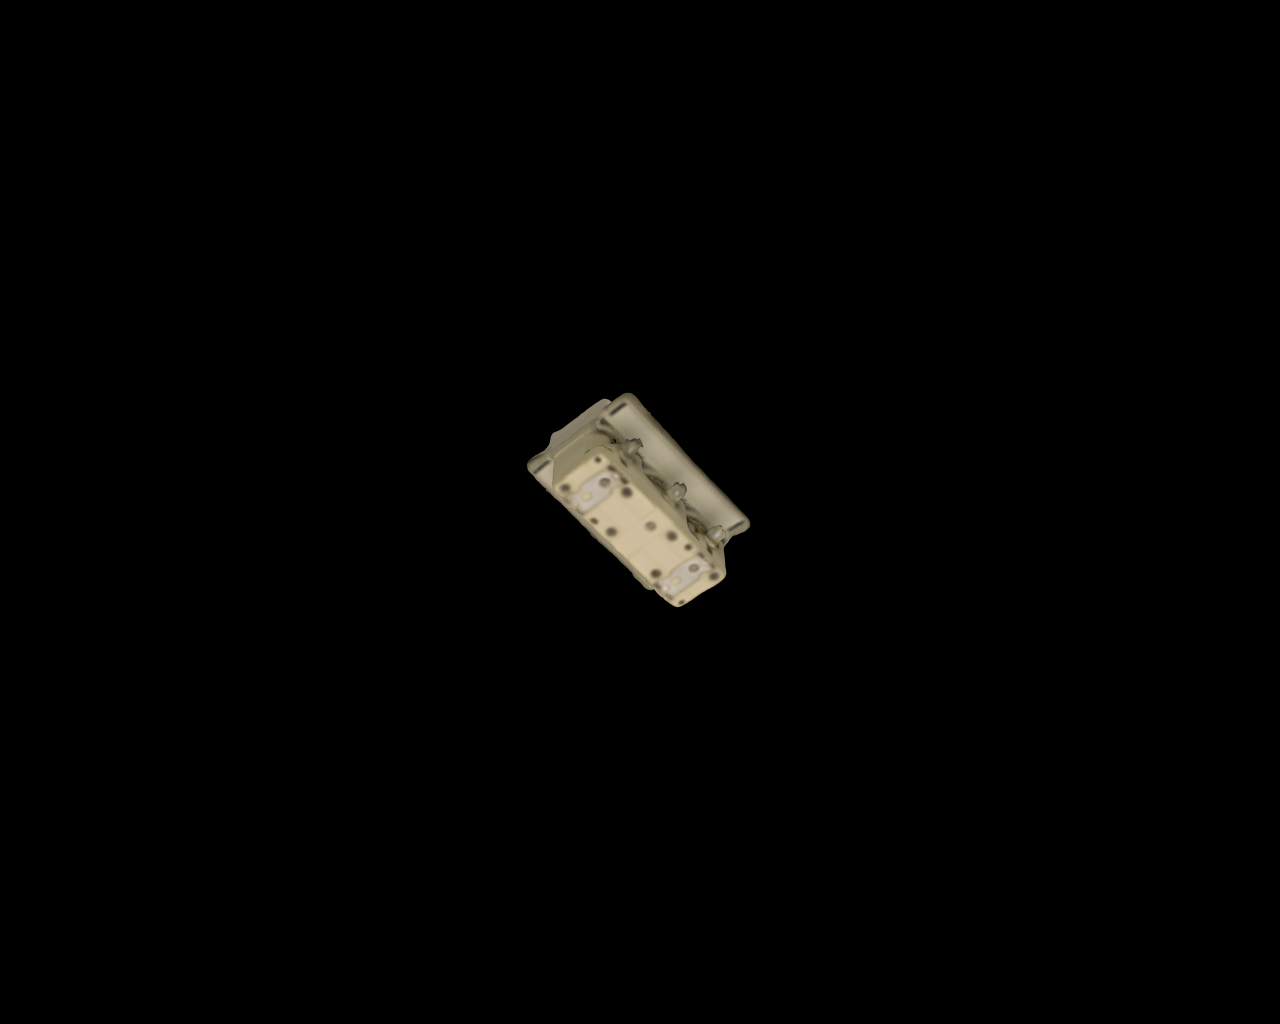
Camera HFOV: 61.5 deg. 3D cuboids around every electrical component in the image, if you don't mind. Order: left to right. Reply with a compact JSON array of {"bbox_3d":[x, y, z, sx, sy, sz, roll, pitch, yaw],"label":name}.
[{"bbox_3d":[0.001,-0.003,0.650,0.078,0.121,0.063,-33,28,20],"label":"electrical component"}]
